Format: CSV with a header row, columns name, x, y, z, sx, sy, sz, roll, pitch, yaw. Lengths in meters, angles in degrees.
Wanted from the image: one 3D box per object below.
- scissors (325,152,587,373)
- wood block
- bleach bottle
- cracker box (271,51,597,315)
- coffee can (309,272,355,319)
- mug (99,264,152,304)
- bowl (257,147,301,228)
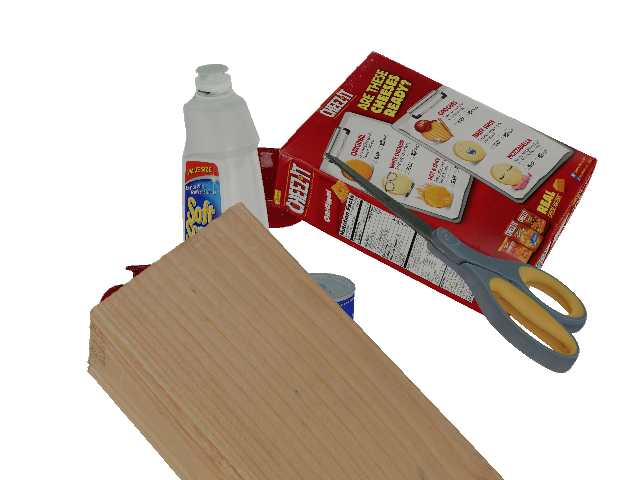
name,x,y,z,sx,sy,sz,roll,pitch,yaw
scissors,0.095,0.005,0.685,0.096,0.016,0.202,-12,52,-50
wood block,-0.007,0.096,0.494,0.090,0.206,0.090,-38,-13,-26
bleach bottle,-0.091,-0.038,0.971,0.068,0.251,0.103,-22,33,-32
cracker box,0.092,-0.047,0.864,0.214,0.072,0.164,27,48,14
coffee can,-0.003,0.128,1.505,0.103,0.140,0.103,0,19,0
mug,-0.100,0.058,0.744,0.117,0.081,0.093,1,-3,-36
bowl,-0.063,-0.059,1.293,0.162,0.055,0.162,4,26,-2
